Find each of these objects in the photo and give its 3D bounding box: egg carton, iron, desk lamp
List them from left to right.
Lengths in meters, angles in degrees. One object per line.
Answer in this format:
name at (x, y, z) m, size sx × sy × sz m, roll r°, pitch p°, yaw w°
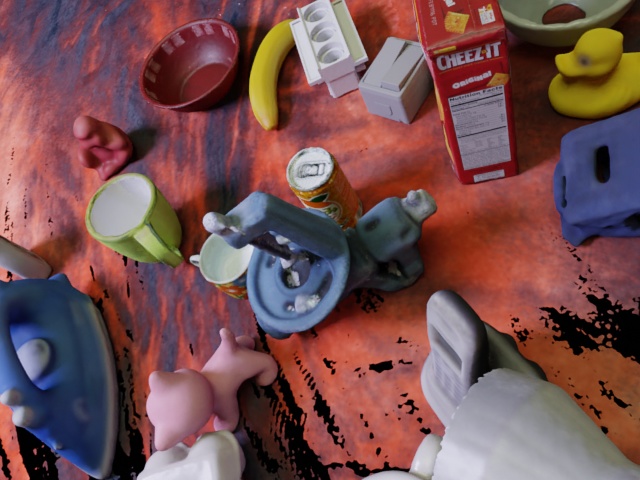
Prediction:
iron at (-0.313, 0.139, 0.630) m, size 0.118 × 0.142 × 0.257 m, roll -37°, pitch 57°, yaw 1°
egg carton at (-0.113, 0.260, 0.530) m, size 0.107 × 0.070 × 0.150 m, roll -20°, pitch 58°, yaw 11°
desk lamp at (0.188, 0.181, 0.364) m, size 0.202 × 0.214 × 0.118 m, roll 19°, pitch 73°, yaw 29°

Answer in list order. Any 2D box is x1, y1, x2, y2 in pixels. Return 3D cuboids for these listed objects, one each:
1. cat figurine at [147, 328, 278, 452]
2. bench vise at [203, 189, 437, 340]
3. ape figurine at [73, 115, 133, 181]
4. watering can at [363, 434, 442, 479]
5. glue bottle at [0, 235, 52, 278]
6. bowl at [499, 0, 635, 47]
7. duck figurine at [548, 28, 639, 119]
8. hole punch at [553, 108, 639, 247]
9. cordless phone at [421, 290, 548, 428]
cat figurine at (-0.116, 0.143, 0.563) m, size 0.067 × 0.118 × 0.128 m, roll 30°, pitch 78°, yaw 31°
bench vise at (-0.002, -0.005, 0.533) m, size 0.207 × 0.220 × 0.121 m, roll -44°, pitch 57°, yaw -4°
ape figurine at (-0.309, -0.138, 0.803) m, size 0.077 × 0.092 × 0.076 m, roll 2°, pitch 65°, yaw 23°
watering can at (0.055, 0.226, 0.405) m, size 0.100 × 0.195 × 0.173 m, roll -7°, pitch 62°, yaw 19°
glue bottle at (-0.428, 0.003, 0.728) m, size 0.077 × 0.174 × 0.037 m, roll 21°, pitch 74°, yaw 30°
bowl at (0.277, -0.277, 0.650) m, size 0.167 × 0.075 × 0.167 m, roll -9°, pitch 61°, yaw 17°
duck figurine at (0.289, -0.179, 0.587) m, size 0.104 × 0.086 × 0.077 m, roll -9°, pitch 61°, yaw 18°
hole punch at (0.270, -0.059, 0.530) m, size 0.100 × 0.091 × 0.108 m, roll -1°, pitch 64°, yaw 21°
cordless phone at (0.133, 0.118, 0.436) m, size 0.094 × 0.185 × 0.147 m, roll -41°, pitch 57°, yaw -2°
